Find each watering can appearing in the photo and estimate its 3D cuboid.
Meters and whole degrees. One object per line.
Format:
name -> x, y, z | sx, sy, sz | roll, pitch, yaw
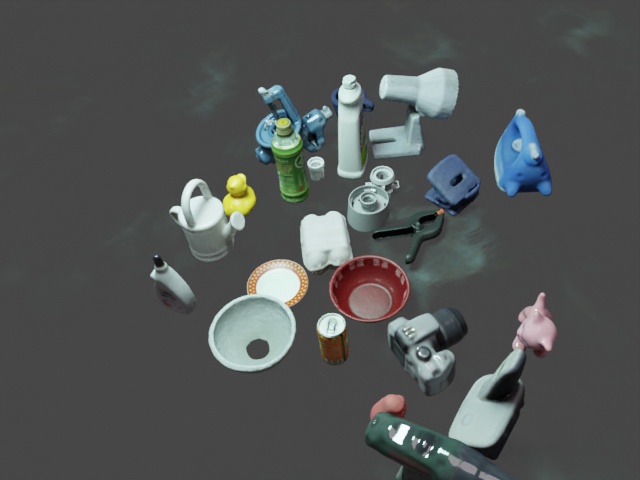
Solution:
watering can -> -0.244, -0.049, 1.232 | 0.172, 0.194, 0.101 | -5, 50, 3

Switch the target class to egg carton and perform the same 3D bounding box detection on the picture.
egg carton -> 0.011, 0.004, 1.242 | 0.107, 0.069, 0.150 | -9, 50, -1

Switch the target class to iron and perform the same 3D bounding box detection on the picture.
iron -> 0.470, -0.222, 1.333 | 0.118, 0.142, 0.258 | -2, 50, 5

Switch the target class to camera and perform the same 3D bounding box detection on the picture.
camera -> 0.211, 0.186, 1.050 | 0.137, 0.101, 0.142 | -25, 52, -14

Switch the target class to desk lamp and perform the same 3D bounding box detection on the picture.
desk lamp -> 0.222, -0.310, 1.386 | 0.203, 0.214, 0.118 | -7, 50, 1

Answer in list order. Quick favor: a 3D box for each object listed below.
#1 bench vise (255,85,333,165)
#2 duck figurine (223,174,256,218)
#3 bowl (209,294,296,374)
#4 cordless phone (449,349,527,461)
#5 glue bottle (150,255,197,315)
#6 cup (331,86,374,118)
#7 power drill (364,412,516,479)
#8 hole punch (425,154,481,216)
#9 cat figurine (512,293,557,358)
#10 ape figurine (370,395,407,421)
bench vise -> -0.077, -0.306, 1.410 | 0.208, 0.220, 0.121 | -38, 56, -23
duck figurine -> -0.195, -0.109, 1.347 | 0.077, 0.086, 0.104 | 7, 52, 12
bowl -> -0.124, 0.191, 1.099 | 0.167, 0.075, 0.167 | -3, 50, 4
cordless phone -> 0.279, 0.260, 0.926 | 0.094, 0.185, 0.148 | 22, 56, 23
glue bottle -> -0.303, 0.084, 1.143 | 0.078, 0.173, 0.037 | 13, 53, 16
cup -> 0.090, -0.340, 1.502 | 0.117, 0.095, 0.092 | 21, 56, 22
power drill -> 0.176, 0.347, 0.851 | 0.229, 0.209, 0.076 | 22, 56, 23
hole punch -> 0.306, -0.128, 1.306 | 0.109, 0.091, 0.100 | -39, 57, -24
cat figurine -> 0.397, 0.156, 1.044 | 0.067, 0.118, 0.128 | 13, 53, 16
ape figurine -> 0.123, 0.295, 0.975 | 0.076, 0.092, 0.078 | 23, 57, 23
